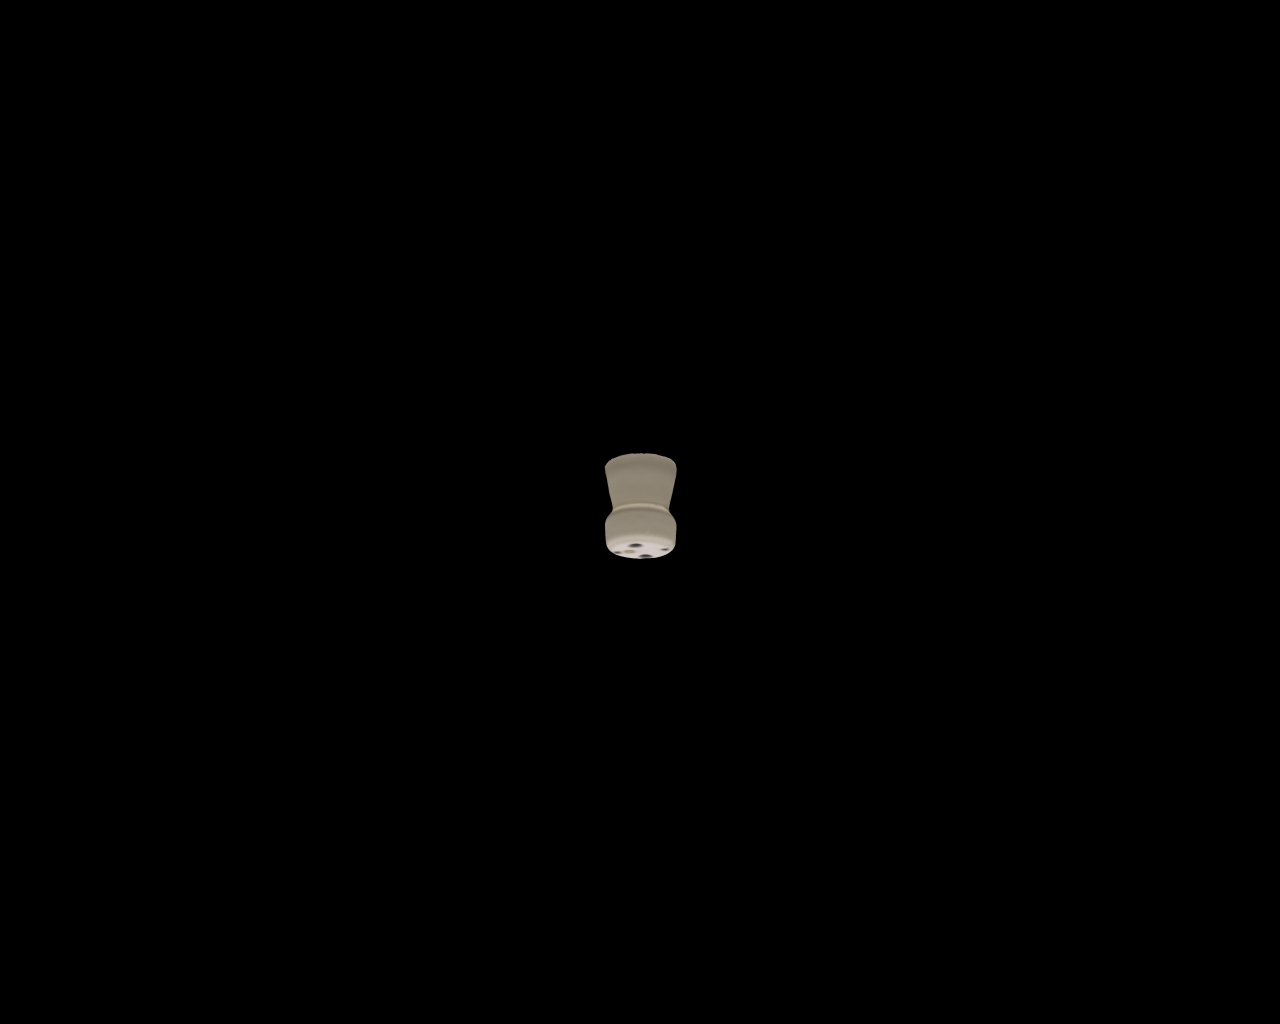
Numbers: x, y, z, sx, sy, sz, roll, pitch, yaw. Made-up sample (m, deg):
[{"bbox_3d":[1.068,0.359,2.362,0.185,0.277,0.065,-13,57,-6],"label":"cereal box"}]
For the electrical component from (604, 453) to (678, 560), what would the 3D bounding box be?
[{"bbox_3d":[0.001,-0.003,0.650,0.045,0.055,0.044,0,-18,0],"label":"electrical component"}]
